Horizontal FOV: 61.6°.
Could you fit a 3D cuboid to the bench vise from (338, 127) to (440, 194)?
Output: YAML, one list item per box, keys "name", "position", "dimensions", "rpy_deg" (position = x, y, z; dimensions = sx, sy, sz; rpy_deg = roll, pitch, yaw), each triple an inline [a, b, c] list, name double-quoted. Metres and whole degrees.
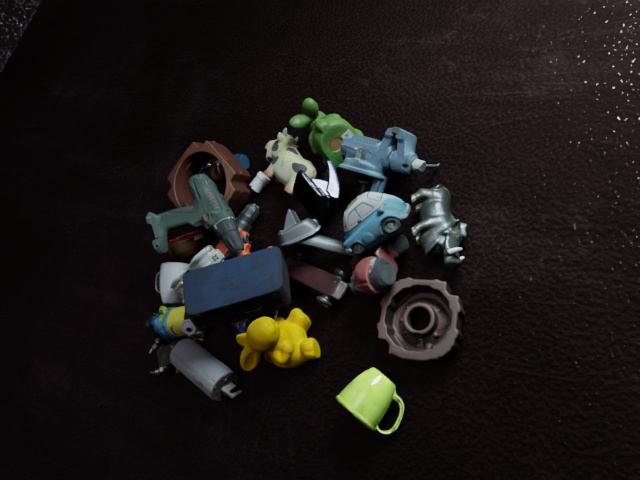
- name: "bench vise"
  position: [0.128, -0.135, 1.213]
  dimensions: [0.224, 0.129, 0.240]
  rpy_deg: [20, 99, 26]

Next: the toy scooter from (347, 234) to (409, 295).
- name: "toy scooter"
  position: [0.107, 0.060, 1.130]
  dimensions: [0.135, 0.075, 0.184]
  rpy_deg: [-25, 17, 37]

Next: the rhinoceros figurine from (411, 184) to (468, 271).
- name: "rhinoceros figurine"
  position: [0.249, -0.024, 1.118]
  dimensions: [0.112, 0.073, 0.190]
  rpy_deg: [-12, 60, 13]

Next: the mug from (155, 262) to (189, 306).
- name: "mug"
  position: [-0.390, 0.118, 1.408]
  dimensions: [0.110, 0.080, 0.107]
  rpy_deg: [-7, 73, 21]

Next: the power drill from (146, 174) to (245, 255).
- name: "power drill"
  position: [-0.314, -0.036, 1.326]
  dimensions: [0.207, 0.086, 0.232]
  rpy_deg: [-24, 76, 7]

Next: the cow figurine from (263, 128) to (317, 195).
- name: "cow figurine"
  position: [-0.080, -0.201, 1.378]
  dimensions: [0.127, 0.085, 0.195]
  rpy_deg: [-52, 51, 6]

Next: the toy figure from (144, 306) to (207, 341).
- name: "toy figure"
  position: [-0.353, 0.201, 1.346]
  dimensions: [0.180, 0.082, 0.089]
  rpy_deg: [-6, 67, 30]

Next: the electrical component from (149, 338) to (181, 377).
- name: "electrical component"
  position: [-0.385, 0.293, 1.342]
  dimensions: [0.078, 0.045, 0.102]
  rpy_deg: [-25, 57, 20]

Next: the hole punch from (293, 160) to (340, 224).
- name: "hole punch"
  position: [0.006, -0.113, 1.265]
  dimensions: [0.092, 0.142, 0.116]
  rpy_deg: [-29, 76, -24]

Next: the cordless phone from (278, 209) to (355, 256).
- name: "cordless phone"
  position: [-0.003, -0.003, 1.240]
  dimensions: [0.184, 0.146, 0.088]
  rpy_deg: [17, 91, -3]

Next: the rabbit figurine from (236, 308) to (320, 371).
- name: "rabbit figurine"
  position: [-0.104, 0.207, 1.144]
  dimensions: [0.162, 0.173, 0.122]
  rpy_deg: [-21, 63, 15]

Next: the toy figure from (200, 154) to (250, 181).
- name: "toy figure"
  position: [-0.269, -0.198, 1.501]
  dimensions: [0.155, 0.064, 0.057]
  rpy_deg: [-13, 99, 30]

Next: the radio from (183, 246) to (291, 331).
- name: "radio"
  position: [-0.181, 0.107, 1.177]
  dimensions: [0.230, 0.073, 0.131]
  rpy_deg: [-17, 46, 3]

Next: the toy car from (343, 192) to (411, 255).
- name: "toy car"
  position: [0.104, -0.047, 1.121]
  dimensions: [0.162, 0.109, 0.103]
  rpy_deg: [-35, 97, 22]

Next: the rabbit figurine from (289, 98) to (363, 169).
- name: "rabbit figurine"
  position: [-0.003, -0.273, 1.343]
  dimensions: [0.121, 0.159, 0.170]
  rpy_deg: [-53, 37, 10]

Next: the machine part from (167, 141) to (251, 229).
- name: "machine part"
  position: [-0.296, -0.145, 1.434]
  dimensions: [0.201, 0.087, 0.201]
  rpy_deg: [47, 108, 19]

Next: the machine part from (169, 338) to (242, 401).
- name: "machine part"
  position: [-0.273, 0.301, 1.254]
  dimensions: [0.244, 0.079, 0.079]
  rpy_deg: [27, 83, 36]

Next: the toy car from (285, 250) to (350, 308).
- name: "toy car"
  position: [-0.016, 0.089, 1.222]
  dimensions: [0.202, 0.053, 0.089]
  rpy_deg: [21, 69, 39]

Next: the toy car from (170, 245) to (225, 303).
- name: "toy car"
  position: [-0.292, 0.083, 1.293]
  dimensions: [0.073, 0.056, 0.202]
  rpy_deg: [49, 128, -2]

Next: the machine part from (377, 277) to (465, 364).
- name: "machine part"
  position: [0.200, 0.160, 1.063]
  dimensions: [0.179, 0.056, 0.179]
  rpy_deg: [-12, 63, 24]
